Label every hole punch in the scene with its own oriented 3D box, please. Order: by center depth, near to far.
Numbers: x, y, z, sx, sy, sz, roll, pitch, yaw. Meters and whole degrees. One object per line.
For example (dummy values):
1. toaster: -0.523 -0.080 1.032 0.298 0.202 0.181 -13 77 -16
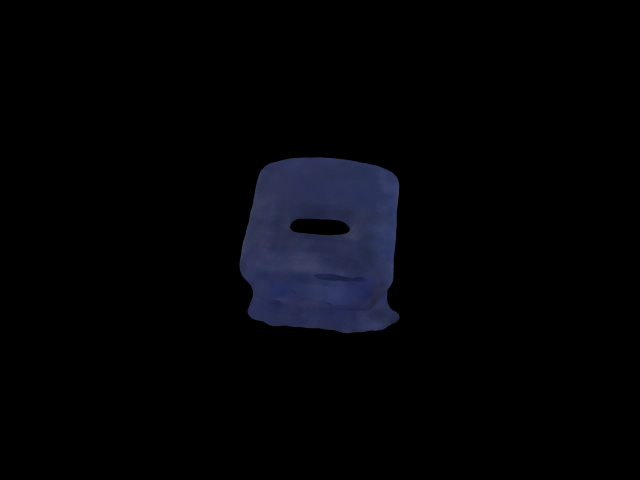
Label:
1. hole punch: 0.004 0.001 0.400 0.108 0.091 0.101 3 33 6
